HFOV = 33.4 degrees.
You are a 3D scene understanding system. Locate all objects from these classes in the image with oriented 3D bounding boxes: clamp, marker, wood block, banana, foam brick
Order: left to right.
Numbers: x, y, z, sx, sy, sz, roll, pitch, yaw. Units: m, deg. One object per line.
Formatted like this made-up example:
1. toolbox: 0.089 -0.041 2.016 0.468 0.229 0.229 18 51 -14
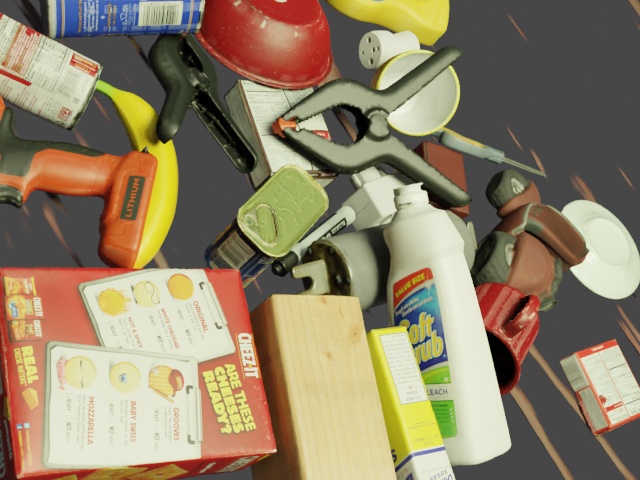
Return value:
1. banana: -0.162 -0.058 0.968 0.069 0.037 0.198 -6 65 -16
2. clamp: -0.116 -0.138 1.028 0.120 0.039 0.171 32 35 -44
3. marker: -0.007 0.001 1.043 0.020 0.020 0.120 51 49 1
4. wood block: -0.006 0.158 0.908 0.090 0.091 0.206 4 63 -31
5. clamp: 0.058 -0.122 1.059 0.209 0.036 0.164 5 84 -17
6. foam brick: 0.120 -0.055 1.137 0.051 0.053 0.078 13 60 -27

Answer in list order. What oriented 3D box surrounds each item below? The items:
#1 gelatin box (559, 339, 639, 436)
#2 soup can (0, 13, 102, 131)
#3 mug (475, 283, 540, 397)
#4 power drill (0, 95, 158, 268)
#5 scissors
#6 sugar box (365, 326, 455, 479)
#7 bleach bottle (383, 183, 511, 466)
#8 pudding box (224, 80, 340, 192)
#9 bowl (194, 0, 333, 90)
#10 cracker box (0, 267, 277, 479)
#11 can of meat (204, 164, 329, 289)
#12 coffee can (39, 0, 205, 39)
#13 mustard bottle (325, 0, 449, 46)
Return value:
1. gelatin box: 0.307 0.159 1.153 0.073 0.030 0.089 -12 72 -38
2. soup can: -0.251 -0.147 0.936 0.102 0.069 0.068 26 53 -19
3. mug: 0.173 0.089 1.050 0.093 0.117 0.081 43 44 0
4. power drill: -0.236 -0.031 0.870 0.187 0.057 0.184 16 62 -13
5. scissors: 0.181 -0.105 1.221 0.096 0.016 0.201 31 13 33
6. sugar box: 0.062 0.175 0.941 0.048 0.093 0.176 -1 65 -34
7. bleach bottle: 0.100 0.075 0.970 0.067 0.103 0.251 -12 90 -41
8. pudding box: -0.037 -0.107 1.073 0.089 0.039 0.113 -6 66 -35
9. bowl: -0.051 -0.229 1.096 0.162 0.055 0.162 16 43 -16
10. cracker box: -0.156 0.109 0.852 0.213 0.072 0.164 2 65 -34
11. can of meat: -0.052 -0.010 0.978 0.057 0.084 0.102 45 49 -4
12. coffee can: -0.186 -0.240 0.985 0.140 0.103 0.103 -5 67 -17
13. mustard bottle: 0.055 -0.292 1.225 0.191 0.058 0.096 13 58 -26
